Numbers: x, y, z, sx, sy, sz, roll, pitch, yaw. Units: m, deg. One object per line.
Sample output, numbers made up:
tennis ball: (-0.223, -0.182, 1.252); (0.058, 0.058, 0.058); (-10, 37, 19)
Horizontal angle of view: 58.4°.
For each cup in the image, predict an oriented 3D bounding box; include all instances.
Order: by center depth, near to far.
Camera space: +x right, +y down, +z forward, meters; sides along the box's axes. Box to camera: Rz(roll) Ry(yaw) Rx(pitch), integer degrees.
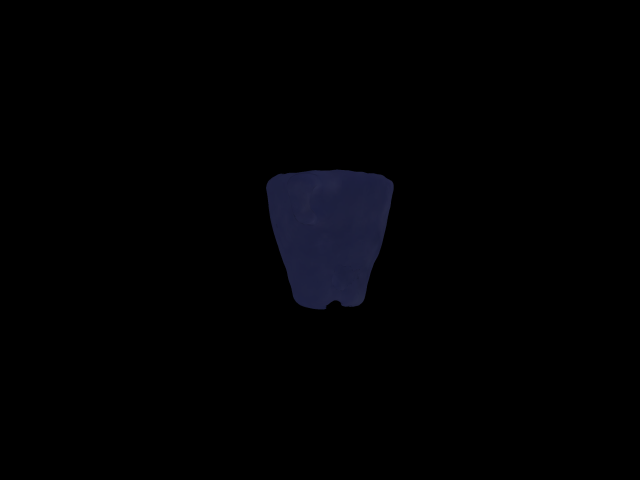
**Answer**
cup: (0.004, 0.001, 0.400); (0.091, 0.095, 0.118); (0, 0, 16)
